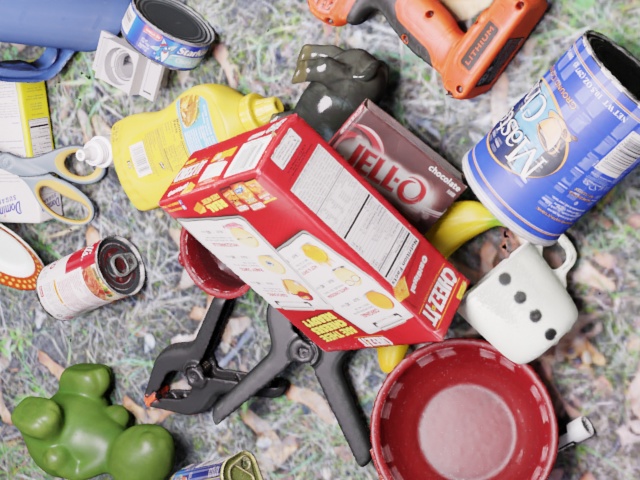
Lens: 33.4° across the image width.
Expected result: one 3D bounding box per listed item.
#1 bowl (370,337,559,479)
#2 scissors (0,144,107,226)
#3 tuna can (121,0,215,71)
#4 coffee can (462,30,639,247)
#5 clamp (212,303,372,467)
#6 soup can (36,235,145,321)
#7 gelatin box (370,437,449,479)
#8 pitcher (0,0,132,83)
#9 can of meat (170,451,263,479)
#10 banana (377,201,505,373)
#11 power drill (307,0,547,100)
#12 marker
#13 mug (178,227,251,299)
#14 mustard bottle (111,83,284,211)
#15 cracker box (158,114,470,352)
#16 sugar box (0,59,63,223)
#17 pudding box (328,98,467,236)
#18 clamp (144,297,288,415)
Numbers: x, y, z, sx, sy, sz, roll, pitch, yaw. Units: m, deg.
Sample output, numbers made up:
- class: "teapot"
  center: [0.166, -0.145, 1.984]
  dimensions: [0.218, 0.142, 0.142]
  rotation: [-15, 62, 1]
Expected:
- class: "bowl"
  center: [0.127, 0.169, 0.939]
  dimensions: [0.162, 0.055, 0.162]
  rotation: [-3, 77, 11]
- class: "scissors"
  center: [-0.314, -0.094, 1.132]
  dimensions: [0.201, 0.016, 0.096]
  rotation: [39, 98, -12]
- class: "tuna can"
  center: [-0.146, -0.199, 1.019]
  dimensions: [0.086, 0.086, 0.034]
  rotation: [43, 120, 15]
- class: "coffee can"
  center: [0.195, -0.078, 0.835]
  dimensions: [0.103, 0.102, 0.140]
  rotation: [49, 120, 12]
- class: "clamp"
  center: [-0.022, 0.108, 1.031]
  dimensions: [0.165, 0.036, 0.210]
  rotation: [7, 101, 12]
- class: "soup can"
  center: [-0.247, 0.042, 1.146]
  dimensions: [0.102, 0.068, 0.068]
  rotation: [-22, 90, 33]
- class: "gelatin box"
  center: [0.099, 0.221, 1.004]
  dimensions: [0.089, 0.030, 0.073]
  rotation: [-17, 92, 33]
- class: "pitcher"
  center: [-0.309, -0.239, 1.013]
  dimensions: [0.145, 0.242, 0.149]
  rotation: [-15, 88, 36]
- class: "can of meat"
  center: [-0.103, 0.280, 1.123]
  dimensions: [0.084, 0.057, 0.102]
  rotation: [-19, 91, 35]
- class: "banana"
  center: [0.095, 0.031, 0.950]
  dimensions: [0.198, 0.037, 0.070]
  rotation: [-56, 42, 30]
- class: "power drill"
  center: [0.094, -0.223, 0.890]
  dimensions: [0.188, 0.057, 0.185]
  rotation: [43, 123, 18]
- class: "marker"
  center: [0.189, 0.191, 0.950]
  dimensions: [0.121, 0.020, 0.020]
  rotation: [-37, 82, 31]
- class: "mug"
  center: [-0.084, 0.005, 1.032]
  dimensions: [0.117, 0.081, 0.093]
  rotation: [-18, 92, 32]
- class: "mustard bottle"
  center: [-0.115, -0.099, 1.040]
  dimensions: [0.192, 0.058, 0.096]
  rotation: [-19, 87, 33]
- class: "cracker box"
  center: [-0.006, 0.001, 0.883]
  dimensions: [0.213, 0.072, 0.164]
  rotation: [42, 151, -23]
- class: "sugar box"
  center: [-0.341, -0.108, 1.180]
  dimensions: [0.093, 0.048, 0.176]
  rotation: [3, 106, 30]
- class: "pudding box"
  center: [0.054, -0.051, 0.906]
  dimensions: [0.113, 0.039, 0.090]
  rotation: [36, 112, -13]
- class: "clamp"
  center: [-0.123, 0.124, 1.108]
  dimensions: [0.172, 0.039, 0.120]
  rotation: [-21, 90, 28]
